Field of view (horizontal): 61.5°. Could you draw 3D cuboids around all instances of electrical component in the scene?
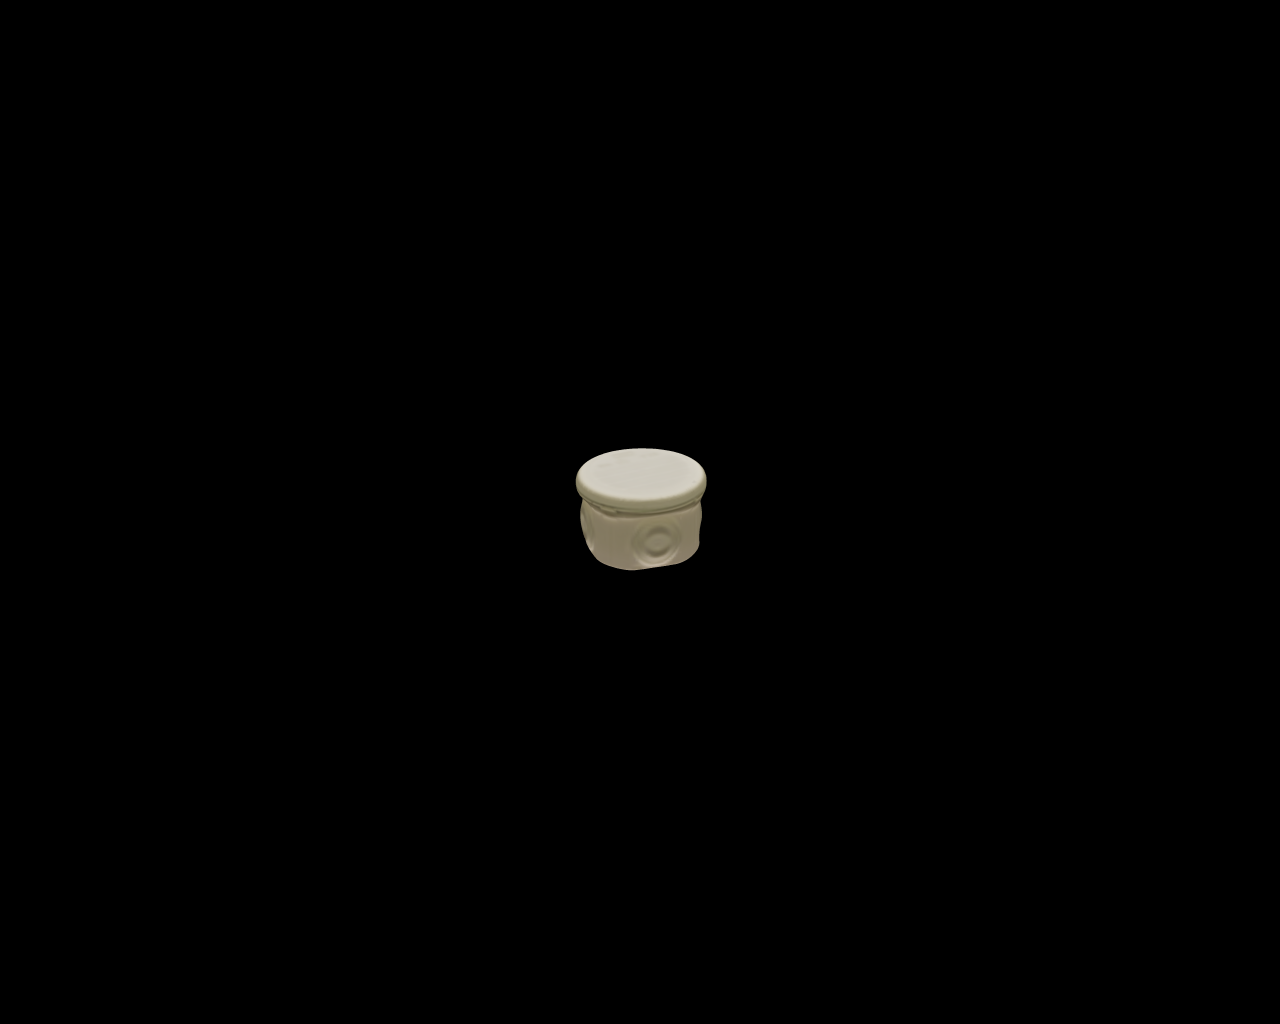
[{"bbox_3d":[0.001,-0.003,0.650,0.080,0.050,0.080,0,26,0],"label":"electrical component"}]
